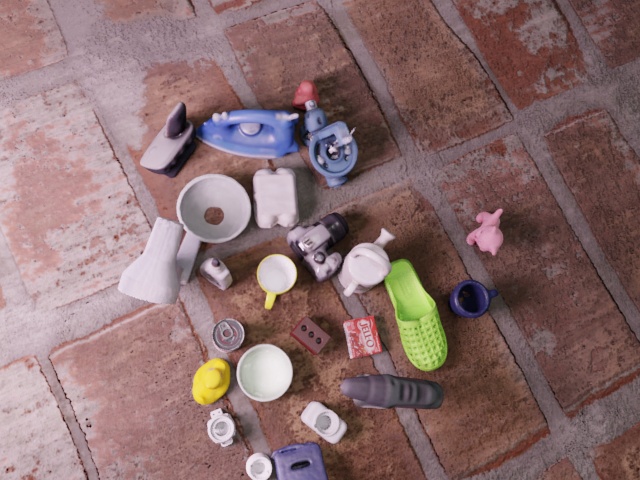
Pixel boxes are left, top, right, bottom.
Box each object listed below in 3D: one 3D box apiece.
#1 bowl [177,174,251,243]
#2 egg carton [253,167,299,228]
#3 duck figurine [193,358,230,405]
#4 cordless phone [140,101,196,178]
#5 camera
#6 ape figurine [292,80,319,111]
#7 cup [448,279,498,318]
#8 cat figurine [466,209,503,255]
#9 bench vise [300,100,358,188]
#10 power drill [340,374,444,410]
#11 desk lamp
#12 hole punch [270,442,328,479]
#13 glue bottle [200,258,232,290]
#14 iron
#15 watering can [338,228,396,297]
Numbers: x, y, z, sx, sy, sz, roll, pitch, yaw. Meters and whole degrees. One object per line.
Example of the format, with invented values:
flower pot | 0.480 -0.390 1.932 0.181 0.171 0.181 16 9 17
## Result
bowl | -0.245 -0.065 1.334 0.167 0.074 0.167 3 76 -10
egg carton | -0.107 -0.101 1.372 0.107 0.069 0.150 -4 77 -11
duck figurine | -0.234 0.306 1.237 0.077 0.086 0.105 30 73 -2
cordless phone | -0.347 -0.233 1.300 0.094 0.185 0.148 28 73 -2
camera | 0.012 0.005 1.351 0.137 0.100 0.143 -36 85 -17
ape figurine | -0.035 -0.370 1.441 0.078 0.092 0.076 -41 86 -17
cup | 0.362 0.144 1.384 0.118 0.095 0.091 -13 79 -13
cat figurine | 0.424 -0.021 1.425 0.067 0.117 0.128 27 73 -2
bench vise | 0.011 -0.241 1.350 0.122 0.219 0.207 -40 86 -17
power drill | 0.138 0.328 1.237 0.230 0.208 0.075 6 75 -9
desk lamp | -0.334 0.044 1.218 0.118 0.213 0.203 17 74 -5
hole punch | -0.044 0.489 1.224 0.109 0.091 0.101 -10 78 -12
glue bottle | -0.227 0.065 1.254 0.078 0.173 0.037 38 73 1
iron | -0.173 -0.273 1.365 0.258 0.141 0.118 0 76 -10
watering can | 0.109 0.050 1.309 0.101 0.194 0.173 14 74 -6
